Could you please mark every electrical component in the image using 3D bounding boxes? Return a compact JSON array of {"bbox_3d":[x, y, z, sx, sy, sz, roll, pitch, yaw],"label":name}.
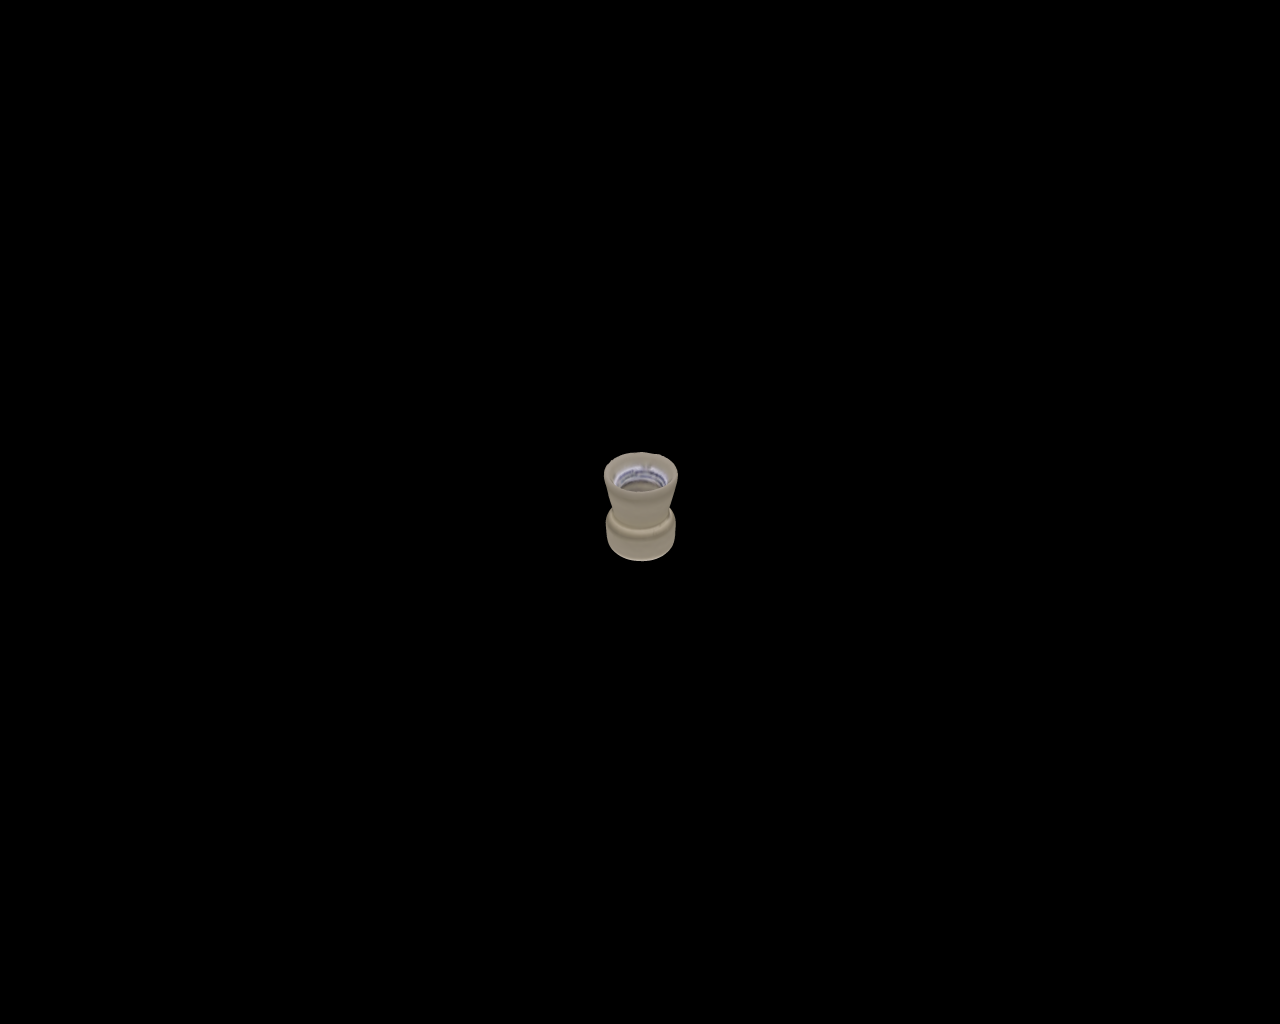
[{"bbox_3d":[0.001,-0.003,0.650,0.045,0.055,0.045,0,37,0],"label":"electrical component"}]
